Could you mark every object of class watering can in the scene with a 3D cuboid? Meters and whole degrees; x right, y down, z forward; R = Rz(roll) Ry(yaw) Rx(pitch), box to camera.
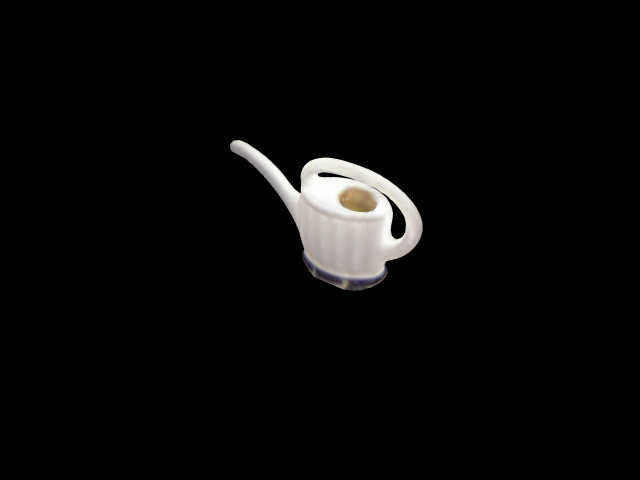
[{"bbox_3d":[0.003,-0.043,0.850,0.350,0.219,0.106,21,42,25],"label":"watering can"}]
